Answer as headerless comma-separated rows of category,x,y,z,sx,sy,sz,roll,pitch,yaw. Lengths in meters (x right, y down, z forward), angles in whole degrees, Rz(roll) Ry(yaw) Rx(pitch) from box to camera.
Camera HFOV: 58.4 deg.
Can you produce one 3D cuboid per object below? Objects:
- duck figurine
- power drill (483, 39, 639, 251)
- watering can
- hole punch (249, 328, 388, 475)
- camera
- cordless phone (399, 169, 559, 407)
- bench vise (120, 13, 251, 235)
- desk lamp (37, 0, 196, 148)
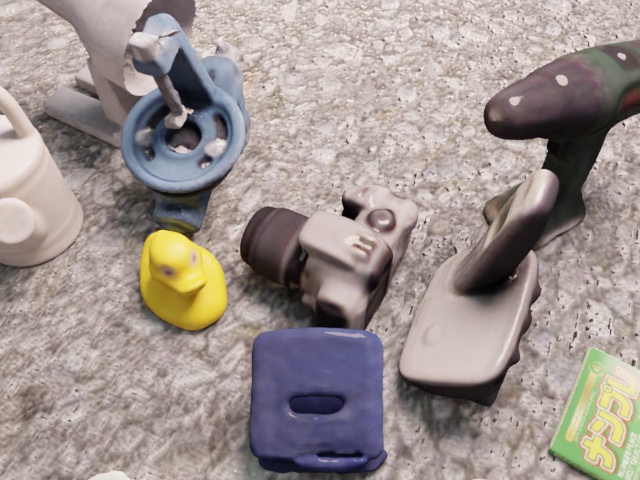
duck figurine,-0.133,0.023,0.527,0.078,0.086,0.104,-32,61,-20
power drill,0.223,-0.085,0.527,0.230,0.208,0.075,-29,60,-18
watering can,-0.294,-0.063,0.522,0.172,0.194,0.101,31,61,20
hole punch,0.000,0.128,0.451,0.108,0.091,0.101,0,55,0
camera,0.005,0.002,0.532,0.136,0.101,0.143,24,59,16
cordless phone,0.130,0.039,0.455,0.094,0.185,0.148,19,57,13
bench vise,-0.136,-0.141,0.560,0.121,0.220,0.207,-5,55,-3
desk lamp,-0.228,-0.204,0.608,0.203,0.214,0.118,23,58,15
